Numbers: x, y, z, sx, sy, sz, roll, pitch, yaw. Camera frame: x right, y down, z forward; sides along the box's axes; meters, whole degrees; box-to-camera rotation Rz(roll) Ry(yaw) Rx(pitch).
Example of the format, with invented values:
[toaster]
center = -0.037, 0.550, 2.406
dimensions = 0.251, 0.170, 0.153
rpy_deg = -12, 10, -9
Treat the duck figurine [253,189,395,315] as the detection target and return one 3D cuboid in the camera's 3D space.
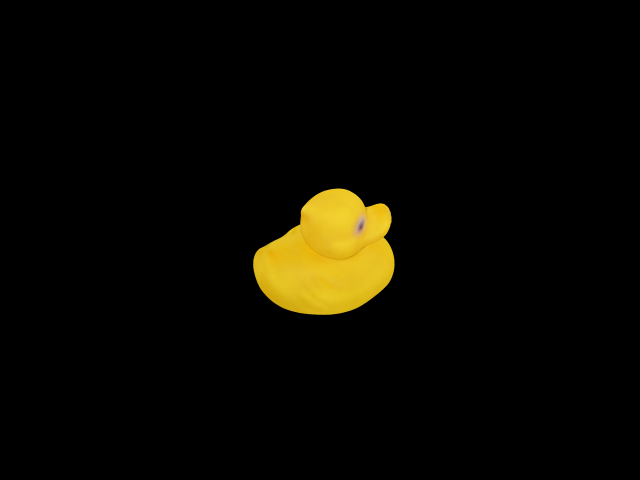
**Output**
[duck figurine]
center = 0.004, 0.001, 0.400
dimensions = 0.104, 0.086, 0.077
rpy_deg = -10, 53, -7
